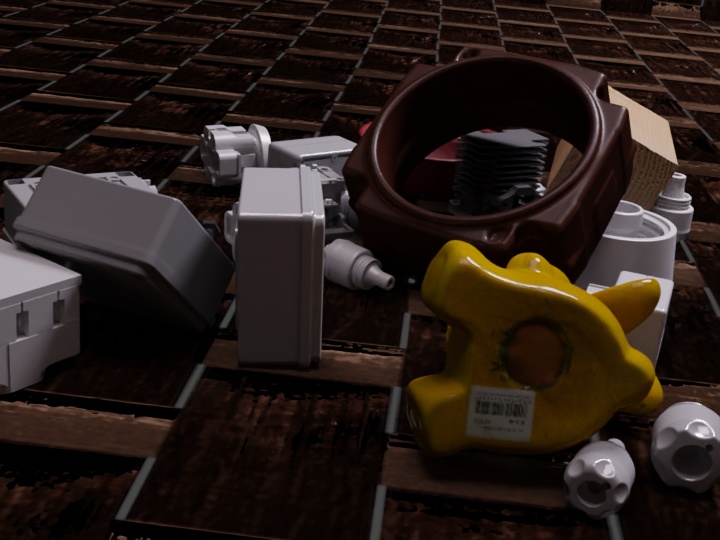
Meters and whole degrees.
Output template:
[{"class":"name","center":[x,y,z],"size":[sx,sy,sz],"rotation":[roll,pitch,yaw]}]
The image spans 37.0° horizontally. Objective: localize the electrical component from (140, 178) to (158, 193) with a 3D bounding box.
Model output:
[{"class":"electrical component","center":[-0.204,-0.061,0.934],"size":[0.040,0.040,0.046],"rotation":[17,18,28]}]

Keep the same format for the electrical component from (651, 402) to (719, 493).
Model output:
[{"class":"electrical component","center":[0.189,0.096,0.617],"size":[0.043,0.043,0.062],"rotation":[10,20,11]}]

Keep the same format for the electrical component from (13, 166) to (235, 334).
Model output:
[{"class":"electrical component","center":[-0.155,-0.012,0.719],"size":[0.109,0.056,0.108],"rotation":[15,-20,21]}]

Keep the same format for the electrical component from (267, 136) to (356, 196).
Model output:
[{"class":"electrical component","center":[-0.037,-0.090,1.013],"size":[0.096,0.061,0.061],"rotation":[-11,27,-36]}]

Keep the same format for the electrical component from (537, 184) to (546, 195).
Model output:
[{"class":"electrical component","center":[0.172,-0.062,1.030],"size":[0.035,0.035,0.061],"rotation":[-4,25,-22]}]

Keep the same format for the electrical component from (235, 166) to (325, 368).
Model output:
[{"class":"electrical component","center":[-0.055,-0.005,0.728],"size":[0.056,0.108,0.108],"rotation":[1,22,-4]}]

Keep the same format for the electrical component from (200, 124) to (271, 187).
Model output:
[{"class":"electrical component","center":[-0.121,-0.114,1.064],"size":[0.057,0.058,0.078],"rotation":[-6,24,-21]}]

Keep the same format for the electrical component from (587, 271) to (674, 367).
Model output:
[{"class":"electrical component","center":[0.181,0.032,0.774],"size":[0.077,0.047,0.066],"rotation":[12,22,17]}]

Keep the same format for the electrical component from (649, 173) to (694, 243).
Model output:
[{"class":"electrical component","center":[0.293,-0.060,1.016],"size":[0.043,0.062,0.043],"rotation":[5,21,-2]}]

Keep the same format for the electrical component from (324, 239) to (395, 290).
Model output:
[{"class":"electrical component","center":[0.000,0.000,0.831],"size":[0.061,0.035,0.035],"rotation":[24,28,34]}]

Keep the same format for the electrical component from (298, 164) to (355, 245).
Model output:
[{"class":"electrical component","center":[-0.039,-0.055,0.921],"size":[0.042,0.063,0.081],"rotation":[-5,23,-27]}]

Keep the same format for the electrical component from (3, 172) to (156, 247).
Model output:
[{"class":"electrical component","center":[-0.211,-0.034,0.836],"size":[0.109,0.056,0.109],"rotation":[-8,25,-30]}]

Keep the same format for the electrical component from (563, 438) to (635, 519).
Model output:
[{"class":"electrical component","center":[0.133,0.109,0.585],"size":[0.035,0.035,0.061],"rotation":[14,20,21]}]

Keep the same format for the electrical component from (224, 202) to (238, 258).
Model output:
[{"class":"electrical component","center":[-0.065,-0.028,0.855],"size":[0.057,0.058,0.078],"rotation":[-11,27,-30]}]

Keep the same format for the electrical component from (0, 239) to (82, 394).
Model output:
[{"class":"electrical component","center":[-0.258,0.021,0.677],"size":[0.150,0.061,0.089],"rotation":[20,26,33]}]

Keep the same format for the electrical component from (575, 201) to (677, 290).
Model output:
[{"class":"electrical component","center":[0.215,-0.025,0.911],"size":[0.108,0.060,0.108],"rotation":[5,21,-2]}]

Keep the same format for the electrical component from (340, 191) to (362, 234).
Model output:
[{"class":"electrical component","center":[0.000,-0.054,0.956],"size":[0.062,0.043,0.043],"rotation":[11,22,18]}]
